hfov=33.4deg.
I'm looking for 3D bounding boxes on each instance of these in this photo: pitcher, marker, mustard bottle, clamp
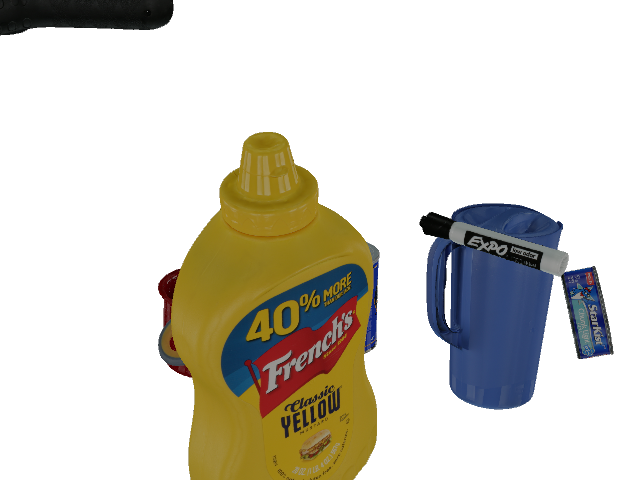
[{"bbox_3d":[0.213,0.083,1.326,0.149,0.243,0.144,7,20,15],"label":"pitcher"},{"bbox_3d":[0.131,0.001,0.825,0.121,0.020,0.020,19,9,29],"label":"marker"},{"bbox_3d":[-0.019,0.039,0.480,0.096,0.192,0.058,-23,39,-28],"label":"mustard bottle"},{"bbox_3d":[-0.175,-0.141,0.609,0.171,0.039,0.120,-5,23,-12],"label":"clamp"}]

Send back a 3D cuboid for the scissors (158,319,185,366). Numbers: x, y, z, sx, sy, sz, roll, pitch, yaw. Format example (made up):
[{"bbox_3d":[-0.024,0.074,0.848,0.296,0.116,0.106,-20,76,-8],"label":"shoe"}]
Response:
[{"bbox_3d":[-0.069,0.037,0.856,0.096,0.016,0.201,0,44,9],"label":"scissors"}]

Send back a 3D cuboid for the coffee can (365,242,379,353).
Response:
[{"bbox_3d":[0.031,0.080,1.515,0.103,0.140,0.103,0,22,0],"label":"coffee can"}]

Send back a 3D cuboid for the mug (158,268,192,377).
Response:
[{"bbox_3d":[-0.102,0.084,1.027,0.117,0.081,0.093,25,32,37],"label":"mug"}]

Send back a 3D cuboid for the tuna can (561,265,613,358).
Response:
[{"bbox_3d":[0.253,0.069,1.016,0.034,0.086,0.086,-11,-2,12],"label":"tuna can"}]
